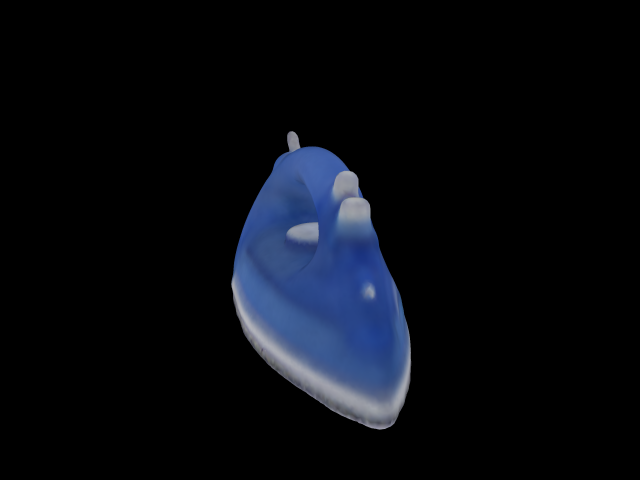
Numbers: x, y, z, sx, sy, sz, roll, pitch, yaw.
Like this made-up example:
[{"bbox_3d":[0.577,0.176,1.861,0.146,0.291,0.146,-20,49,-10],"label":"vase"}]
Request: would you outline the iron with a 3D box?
[{"bbox_3d":[0.004,0.001,0.400,0.119,0.141,0.257,-4,14,-15],"label":"iron"}]
